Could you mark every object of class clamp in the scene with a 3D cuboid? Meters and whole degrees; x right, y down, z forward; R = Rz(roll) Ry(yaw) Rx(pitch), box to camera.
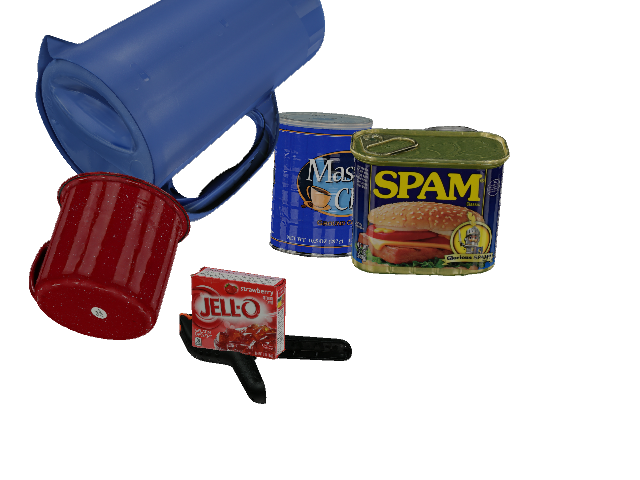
[{"bbox_3d":[-0.091,0.127,1.230,0.210,0.036,0.164,13,21,29],"label":"clamp"}]

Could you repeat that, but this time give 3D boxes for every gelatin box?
[{"bbox_3d":[-0.078,0.068,1.003,0.089,0.073,0.030,7,18,18],"label":"gelatin box"}]

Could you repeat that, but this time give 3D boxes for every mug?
[{"bbox_3d":[-0.151,0.015,0.718,0.117,0.081,0.093,-8,-36,28],"label":"mug"}]

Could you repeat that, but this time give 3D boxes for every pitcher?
[{"bbox_3d":[-0.101,-0.137,0.897,0.145,0.149,0.242,24,49,32],"label":"pitcher"}]

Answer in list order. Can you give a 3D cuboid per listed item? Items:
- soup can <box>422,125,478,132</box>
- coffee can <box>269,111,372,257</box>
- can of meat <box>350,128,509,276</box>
[{"bbox_3d":[0.110,-0.040,0.929,0.068,0.102,0.068,-6,28,3],"label":"soup can"},{"bbox_3d":[0.000,-0.061,1.133,0.103,0.140,0.103,3,12,-1],"label":"coffee can"},{"bbox_3d":[0.069,-0.025,0.707,0.102,0.084,0.057,2,25,2],"label":"can of meat"}]
